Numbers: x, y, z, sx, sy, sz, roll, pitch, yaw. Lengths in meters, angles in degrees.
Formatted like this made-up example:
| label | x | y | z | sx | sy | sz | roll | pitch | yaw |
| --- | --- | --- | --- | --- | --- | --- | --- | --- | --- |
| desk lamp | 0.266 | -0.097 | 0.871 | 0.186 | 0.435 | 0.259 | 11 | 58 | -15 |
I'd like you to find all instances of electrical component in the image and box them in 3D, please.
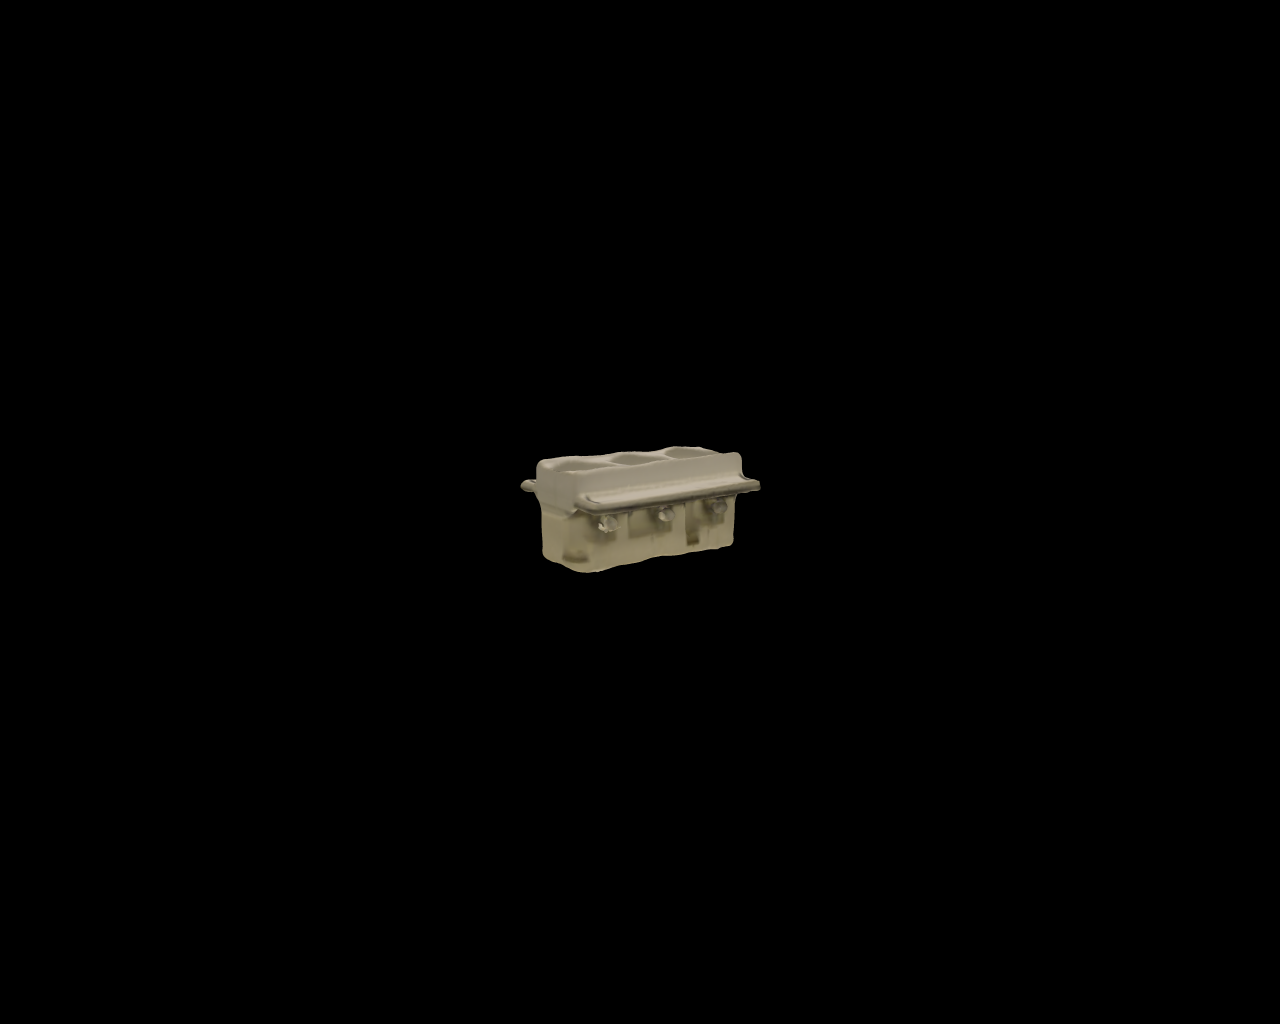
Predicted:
| label | x | y | z | sx | sy | sz | roll | pitch | yaw |
| --- | --- | --- | --- | --- | --- | --- | --- | --- | --- |
| electrical component | 0.001 | -0.003 | 0.650 | 0.121 | 0.063 | 0.079 | -8 | 14 | -35 |
